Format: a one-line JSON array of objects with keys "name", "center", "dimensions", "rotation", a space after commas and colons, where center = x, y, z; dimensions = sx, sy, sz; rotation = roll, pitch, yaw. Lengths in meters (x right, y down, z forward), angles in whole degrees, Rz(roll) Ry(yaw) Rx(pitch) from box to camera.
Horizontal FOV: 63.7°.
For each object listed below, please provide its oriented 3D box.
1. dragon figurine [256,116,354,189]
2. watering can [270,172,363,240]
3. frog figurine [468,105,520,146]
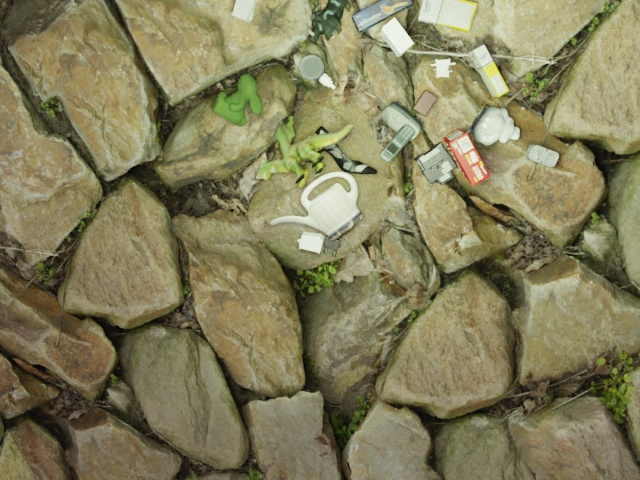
[{"name": "dragon figurine", "center": [-0.076, -0.334, 1.808], "dimensions": [0.405, 0.122, 0.245], "rotation": [-44, 72, 23]}, {"name": "watering can", "center": [0.006, -0.094, 1.875], "dimensions": [0.346, 0.105, 0.224], "rotation": [-37, 94, 8]}, {"name": "frog figurine", "center": [0.601, -0.379, 1.751], "dimensions": [0.160, 0.122, 0.138], "rotation": [31, 86, 10]}]
